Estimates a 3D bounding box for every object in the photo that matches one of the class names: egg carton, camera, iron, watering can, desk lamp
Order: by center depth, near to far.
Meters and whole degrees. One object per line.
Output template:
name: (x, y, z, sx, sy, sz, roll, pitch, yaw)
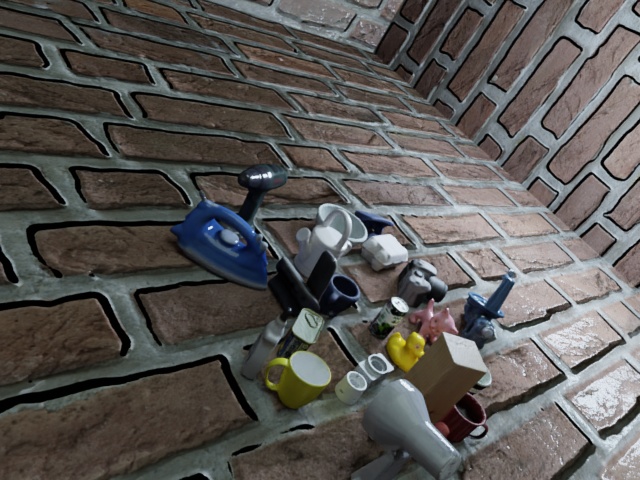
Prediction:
desk lamp: (0.145, 0.389, 1.024, 0.118, 0.213, 0.202, 3, 42, -42)
iron: (-0.205, 0.000, 1.327, 0.258, 0.141, 0.119, 32, 30, -2)
watering can: (0.015, 0.007, 1.476, 0.100, 0.194, 0.173, 45, 32, 20)
camera: (0.308, 0.130, 1.674, 0.137, 0.100, 0.143, 29, 30, -7)
egg carton: (0.195, 0.037, 1.732, 0.151, 0.069, 0.107, -9, 50, -50)

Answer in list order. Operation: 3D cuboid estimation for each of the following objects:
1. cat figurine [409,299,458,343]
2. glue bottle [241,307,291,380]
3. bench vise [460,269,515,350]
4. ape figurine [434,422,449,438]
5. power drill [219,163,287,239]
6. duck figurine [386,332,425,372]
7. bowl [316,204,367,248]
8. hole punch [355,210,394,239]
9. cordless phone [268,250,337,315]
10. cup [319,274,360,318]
cat figurine: (0.311, 0.217, 1.533, 0.067, 0.117, 0.127, 14, 35, -30)
glue bottle: (-0.098, 0.193, 1.116, 0.037, 0.173, 0.078, 29, 30, -7)
bench vise: (0.497, 0.199, 1.637, 0.122, 0.219, 0.207, 21, 32, -20)
ape figurine: (0.236, 0.416, 1.195, 0.076, 0.092, 0.077, 15, 35, -29)
power drill: (-0.172, -0.106, 1.447, 0.075, 0.208, 0.230, 38, 30, 8)
duck figurine: (0.219, 0.263, 1.408, 0.078, 0.086, 0.104, -2, 45, -45)
bowl: (0.051, -0.027, 1.682, 0.168, 0.074, 0.167, 24, 31, -15)
hole punch: (0.164, -0.059, 1.820, 0.109, 0.091, 0.101, 12, 36, -32)
cordless phone: (-0.029, 0.075, 1.343, 0.094, 0.185, 0.147, -4, 47, -47)
cup: (0.033, 0.148, 1.388, 0.091, 0.095, 0.118, 38, 30, 9)
